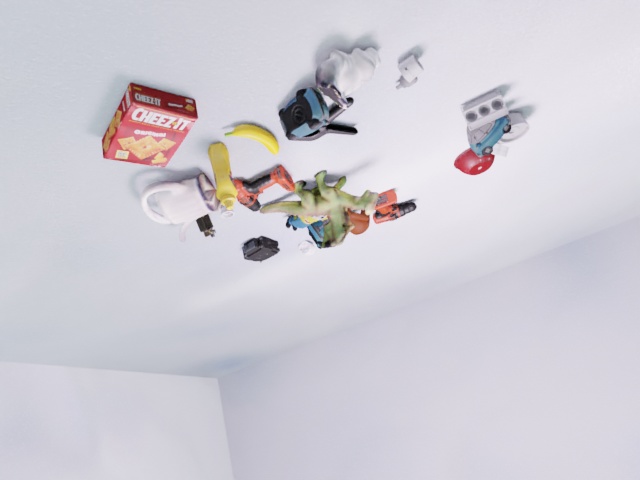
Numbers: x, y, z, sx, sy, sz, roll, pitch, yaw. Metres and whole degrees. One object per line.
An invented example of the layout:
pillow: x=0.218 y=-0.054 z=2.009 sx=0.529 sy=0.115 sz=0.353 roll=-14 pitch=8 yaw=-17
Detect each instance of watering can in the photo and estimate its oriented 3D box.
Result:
watering can: x=-0.412 y=-0.098 z=1.604 sx=0.224 sy=0.106 sz=0.341 roll=-18 pitch=155 yaw=2

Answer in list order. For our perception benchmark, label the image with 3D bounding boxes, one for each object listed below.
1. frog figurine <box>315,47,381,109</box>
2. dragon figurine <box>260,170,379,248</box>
frog figurine: x=0.068 y=-0.420 z=1.266 sx=0.160 sy=0.124 sz=0.135 roll=-55 pitch=140 yaw=-2
dragon figurine: x=0.005 y=-0.087 z=1.733 sx=0.408 sy=0.247 sz=0.121 roll=-25 pitch=157 yaw=14
